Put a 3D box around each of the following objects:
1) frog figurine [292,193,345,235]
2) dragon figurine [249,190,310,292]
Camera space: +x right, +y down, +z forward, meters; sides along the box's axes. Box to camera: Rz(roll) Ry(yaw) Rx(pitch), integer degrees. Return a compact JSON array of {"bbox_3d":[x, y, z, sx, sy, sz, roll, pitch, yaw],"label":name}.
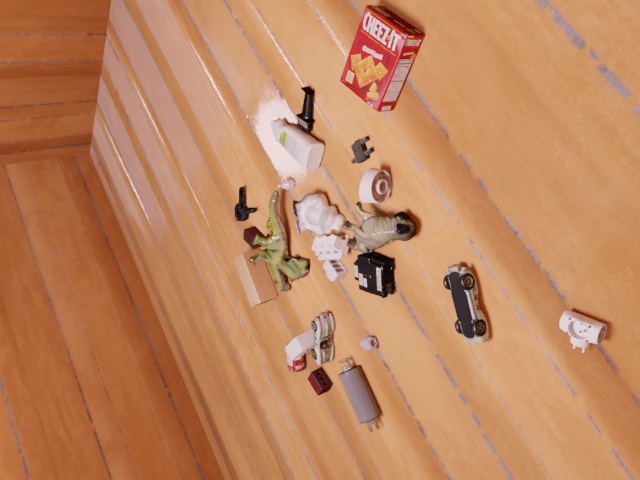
[{"bbox_3d":[0.005,-0.083,1.646,0.159,0.123,0.137,0,96,16],"label":"frog figurine"},{"bbox_3d":[-0.127,0.038,1.870,0.245,0.124,0.400,35,133,19],"label":"dragon figurine"}]
